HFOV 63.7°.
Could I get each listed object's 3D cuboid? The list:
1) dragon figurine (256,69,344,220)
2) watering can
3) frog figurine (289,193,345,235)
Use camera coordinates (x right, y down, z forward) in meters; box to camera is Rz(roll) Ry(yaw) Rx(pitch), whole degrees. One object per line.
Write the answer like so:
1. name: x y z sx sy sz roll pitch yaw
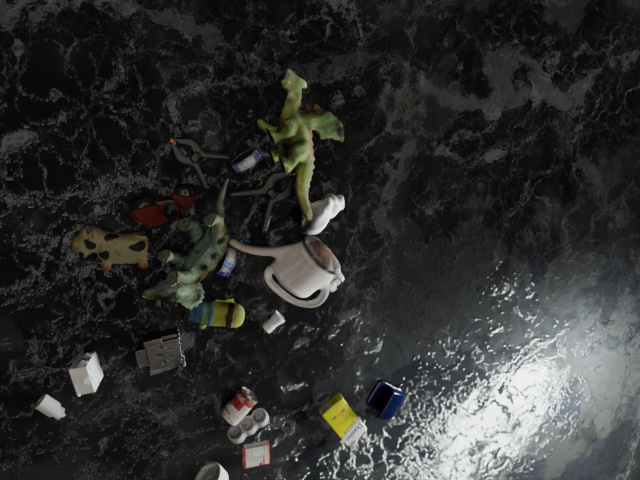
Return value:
1. dragon figurine: -0.031 -0.286 1.478 0.245 0.122 0.408 -28 99 -19
2. watering can: -0.087 0.066 1.545 0.222 0.106 0.344 -39 111 19
3. frog figurine: 0.005 -0.078 1.554 0.160 0.125 0.134 -2 138 -28
